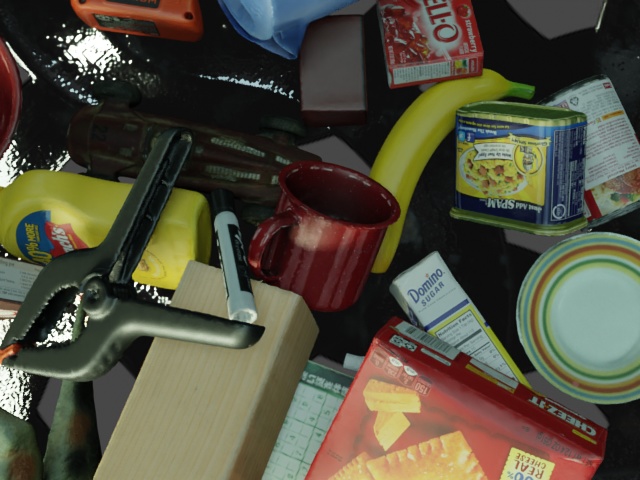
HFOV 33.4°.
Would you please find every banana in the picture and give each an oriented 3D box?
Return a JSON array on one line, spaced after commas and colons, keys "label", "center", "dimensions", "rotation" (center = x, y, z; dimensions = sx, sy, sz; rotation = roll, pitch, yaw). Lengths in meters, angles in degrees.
[{"label": "banana", "center": [0.083, -0.067, 0.833], "dimensions": [0.069, 0.037, 0.198], "rotation": [40, 87, 6]}]

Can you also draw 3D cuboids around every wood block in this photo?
[{"label": "wood block", "center": [-0.082, 0.132, 0.753], "dimensions": [0.091, 0.090, 0.206], "rotation": [17, 72, 15]}]

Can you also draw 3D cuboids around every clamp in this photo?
[{"label": "clamp", "center": [-0.136, 0.044, 0.728], "dimensions": [0.210, 0.036, 0.165], "rotation": [-38, 63, 18]}]

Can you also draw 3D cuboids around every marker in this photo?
[{"label": "marker", "center": [-0.062, 0.008, 0.744], "dimensions": [0.020, 0.020, 0.121], "rotation": [-15, 48, 0]}]

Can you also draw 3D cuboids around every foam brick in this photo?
[{"label": "foam brick", "center": [0.010, -0.131, 0.836], "dimensions": [0.051, 0.053, 0.078], "rotation": [-3, 82, 2]}]

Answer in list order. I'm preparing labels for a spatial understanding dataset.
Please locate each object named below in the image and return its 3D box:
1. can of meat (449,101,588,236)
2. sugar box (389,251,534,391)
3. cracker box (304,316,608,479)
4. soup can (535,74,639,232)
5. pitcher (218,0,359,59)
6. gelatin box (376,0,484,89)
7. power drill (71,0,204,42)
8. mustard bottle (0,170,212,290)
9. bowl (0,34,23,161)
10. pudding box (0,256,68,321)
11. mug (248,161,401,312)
[{"label": "can of meat", "center": [0.146, -0.055, 0.787], "dimensions": [0.102, 0.057, 0.084], "rotation": [14, 112, 42]}, {"label": "sugar box", "center": [0.116, 0.095, 0.785], "dimensions": [0.048, 0.093, 0.176], "rotation": [-36, 83, -2]}, {"label": "cracker box", "center": [0.070, 0.185, 0.719], "dimensions": [0.164, 0.072, 0.214], "rotation": [28, 104, 12]}, {"label": "soup can", "center": [0.209, -0.066, 0.812], "dimensions": [0.068, 0.068, 0.102], "rotation": [-23, 83, -1]}, {"label": "pitcher", "center": [0.030, -0.256, 0.788], "dimensions": [0.242, 0.149, 0.145], "rotation": [-25, 55, -17]}, {"label": "gelatin box", "center": [0.084, -0.164, 0.831], "dimensions": [0.073, 0.030, 0.089], "rotation": [-8, 58, 3]}, {"label": "power drill", "center": [-0.118, -0.258, 0.855], "dimensions": [0.184, 0.057, 0.187], "rotation": [7, 82, 3]}, {"label": "mustard bottle", "center": [-0.181, -0.011, 0.809], "dimensions": [0.191, 0.096, 0.058], "rotation": [9, 57, 4]}, {"label": "bowl", "center": [-0.307, -0.105, 0.844], "dimensions": [0.162, 0.055, 0.162], "rotation": [0, 84, 2]}, {"label": "pudding box", "center": [-0.256, 0.035, 0.784], "dimensions": [0.090, 0.113, 0.039], "rotation": [-7, 79, 29]}, {"label": "mug", "center": [-0.005, 0.001, 0.780], "dimensions": [0.093, 0.117, 0.082], "rotation": [38, 124, 31]}]
